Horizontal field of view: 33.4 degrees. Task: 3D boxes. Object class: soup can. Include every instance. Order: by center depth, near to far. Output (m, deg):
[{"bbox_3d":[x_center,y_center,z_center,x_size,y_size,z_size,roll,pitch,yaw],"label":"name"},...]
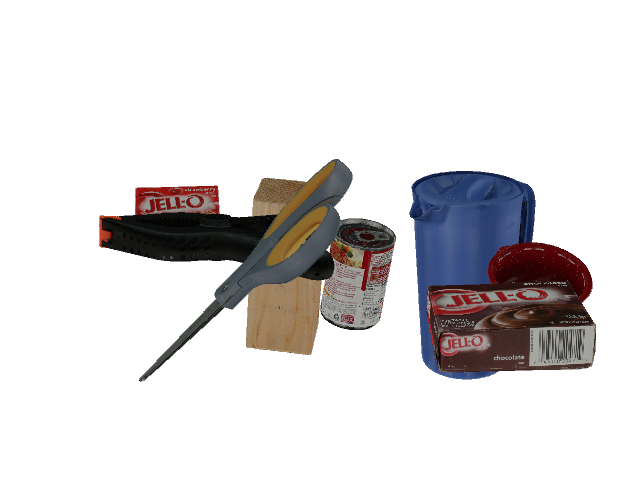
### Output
[{"bbox_3d":[0.040,0.037,1.144,0.068,0.102,0.068,7,27,-4],"label":"soup can"}]

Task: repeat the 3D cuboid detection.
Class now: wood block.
[{"bbox_3d":[-0.044,0.033,1.388,0.090,0.206,0.090,6,23,3],"label":"wood block"}]

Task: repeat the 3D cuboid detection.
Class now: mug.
[{"bbox_3d":[0.191,0.054,0.988,0.093,0.081,0.117,-13,42,-17],"label":"mug"}]

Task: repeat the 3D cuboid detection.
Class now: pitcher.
[{"bbox_3d":[0.188,0.040,1.318,0.149,0.243,0.145,2,22,9],"label":"pitcher"}]

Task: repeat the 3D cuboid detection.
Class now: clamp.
[{"bbox_3d":[-0.083,0.000,0.900,0.210,0.036,0.164,1,13,-6],"label":"clamp"}]

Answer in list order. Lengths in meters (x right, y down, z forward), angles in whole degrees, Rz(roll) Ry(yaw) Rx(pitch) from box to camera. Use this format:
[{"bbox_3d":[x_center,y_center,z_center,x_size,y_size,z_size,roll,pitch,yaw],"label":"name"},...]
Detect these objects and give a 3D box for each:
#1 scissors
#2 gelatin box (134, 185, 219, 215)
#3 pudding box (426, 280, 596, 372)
[{"bbox_3d":[-0.048,0.033,0.655,0.016,0.202,0.096,38,9,-18],"label":"scissors"},{"bbox_3d":[-0.150,-0.023,1.121,0.089,0.073,0.030,-1,-43,-7],"label":"gelatin box"},{"bbox_3d":[0.138,0.062,0.789,0.113,0.039,0.090,0,19,1],"label":"pudding box"}]
